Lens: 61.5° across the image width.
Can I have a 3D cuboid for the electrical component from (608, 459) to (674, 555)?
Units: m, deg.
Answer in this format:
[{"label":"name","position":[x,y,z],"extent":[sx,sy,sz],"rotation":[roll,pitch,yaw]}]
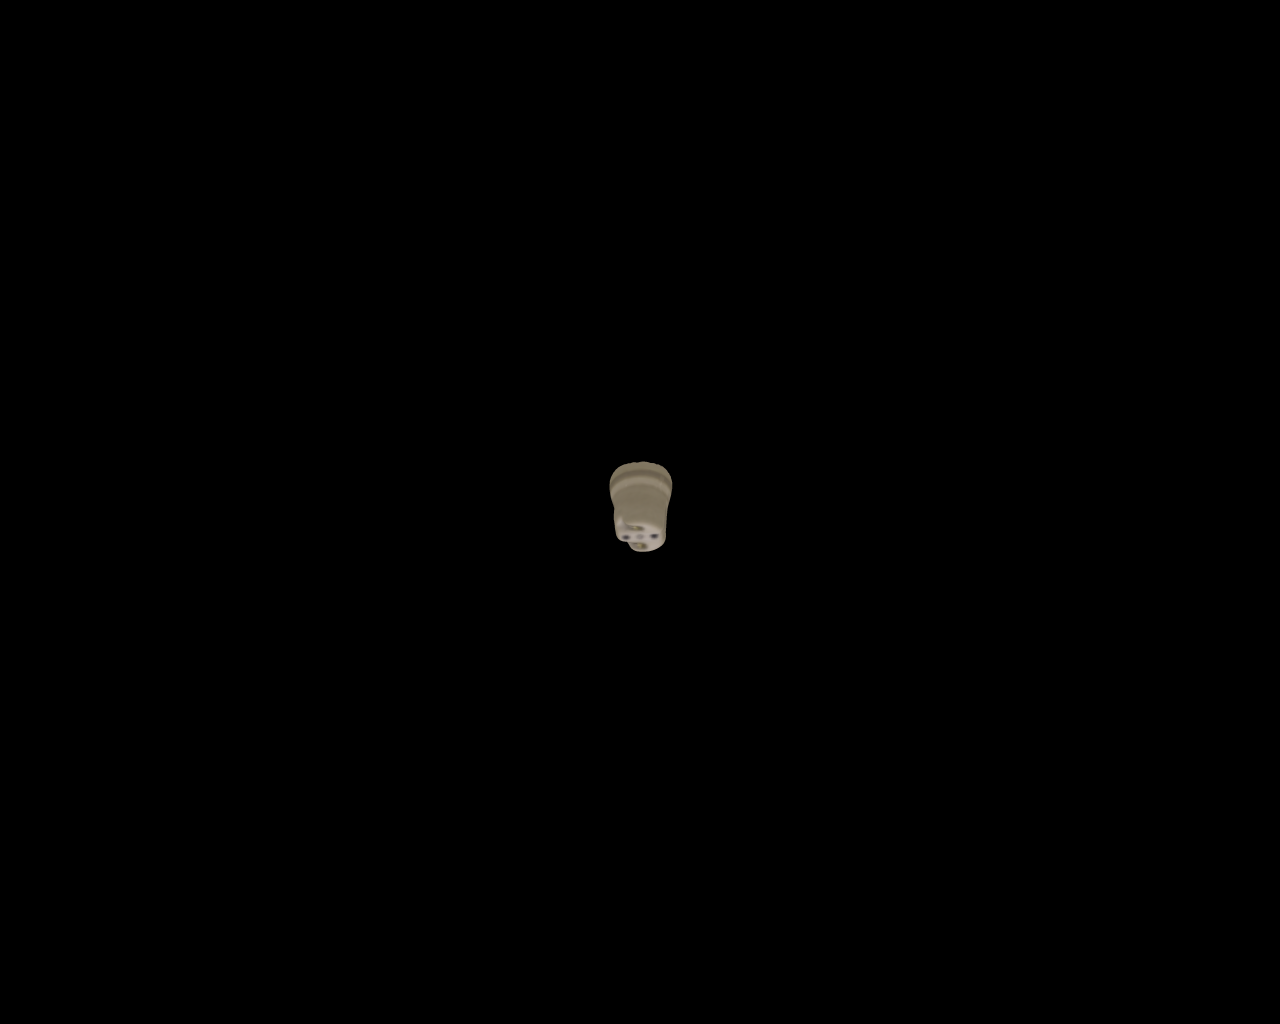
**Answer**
[{"label":"electrical component","position":[0.001,-0.003,0.650],"extent":[0.040,0.046,0.040],"rotation":[0,-37,0]}]
